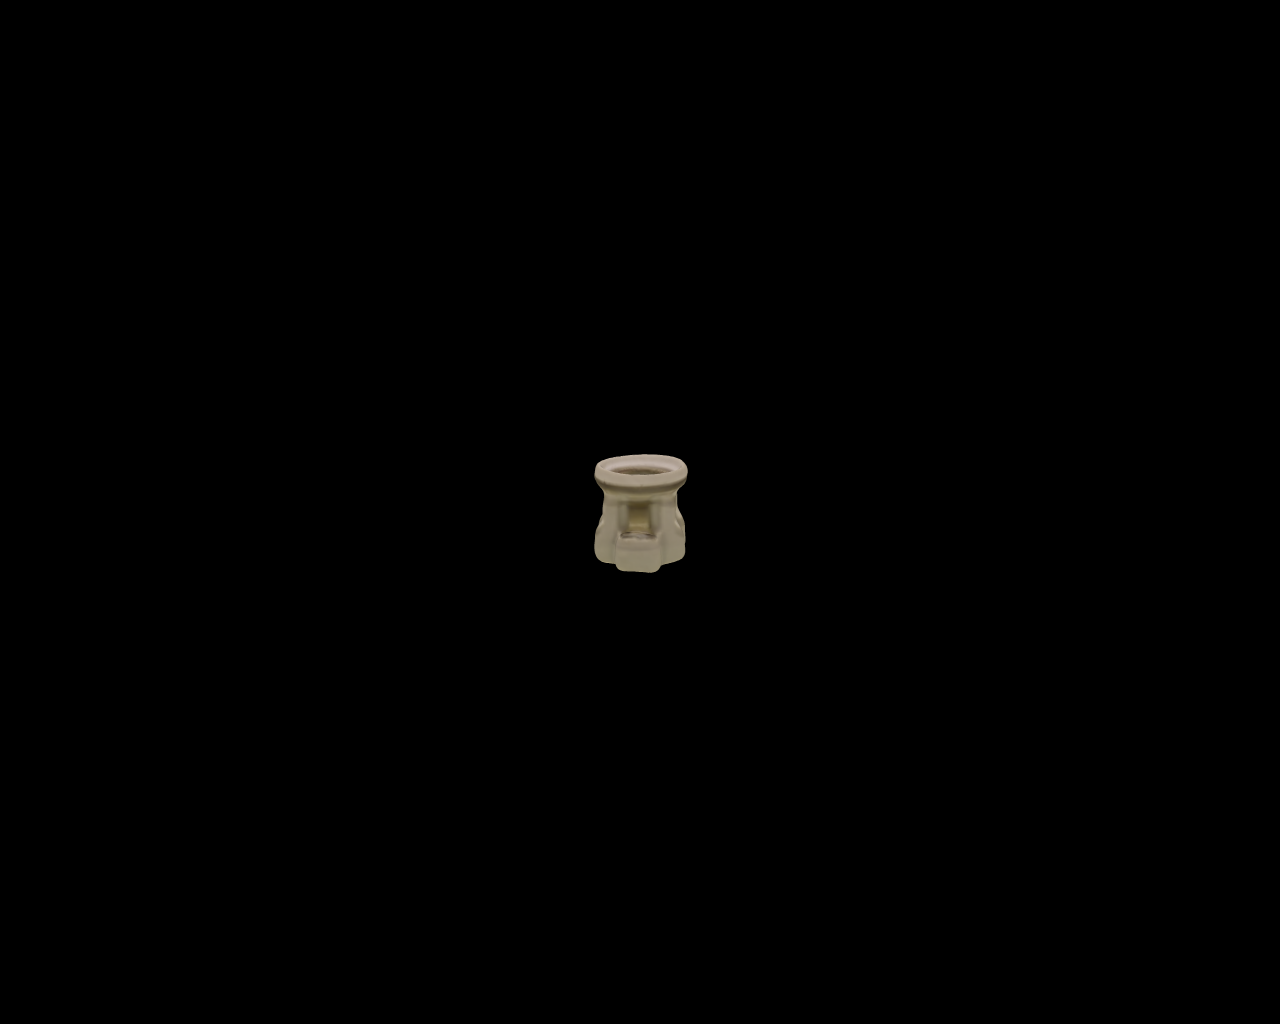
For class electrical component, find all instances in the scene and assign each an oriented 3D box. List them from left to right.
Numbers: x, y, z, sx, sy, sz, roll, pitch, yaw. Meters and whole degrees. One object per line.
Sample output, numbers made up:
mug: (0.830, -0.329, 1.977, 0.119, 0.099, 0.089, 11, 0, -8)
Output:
electrical component: (0.001, -0.003, 0.650, 0.058, 0.056, 0.078, 1, 16, 4)
